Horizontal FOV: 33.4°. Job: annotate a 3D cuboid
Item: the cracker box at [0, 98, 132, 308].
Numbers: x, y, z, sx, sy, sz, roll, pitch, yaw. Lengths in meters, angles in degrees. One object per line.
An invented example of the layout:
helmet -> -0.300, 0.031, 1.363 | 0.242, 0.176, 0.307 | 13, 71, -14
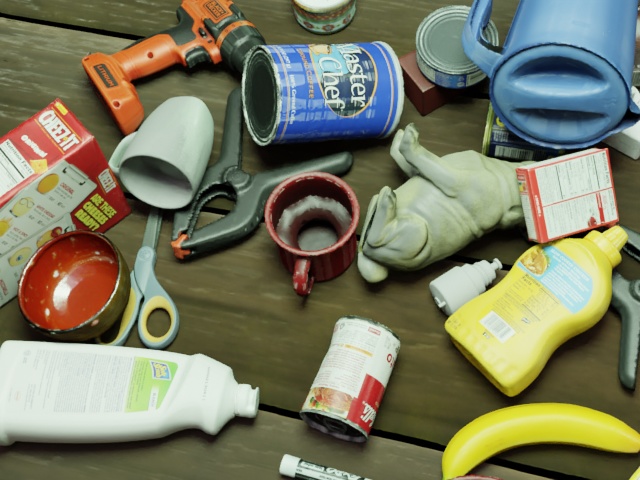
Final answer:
cracker box -> -0.308, -0.022, 1.062 | 0.213, 0.164, 0.072 | -38, 69, -13

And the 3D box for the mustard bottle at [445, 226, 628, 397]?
mustard bottle -> 0.219, 0.054, 1.019 | 0.191, 0.058, 0.096 | -41, 53, -5

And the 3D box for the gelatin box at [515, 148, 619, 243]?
gelatin box -> 0.238, -0.044, 1.023 | 0.089, 0.030, 0.073 | -15, 100, -14

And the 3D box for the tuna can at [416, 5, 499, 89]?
tuna can -> 0.143, -0.202, 1.121 | 0.086, 0.034, 0.086 | -2, 65, 4

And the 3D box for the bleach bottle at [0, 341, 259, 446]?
bleach bottle -> -0.185, 0.154, 1.022 | 0.251, 0.068, 0.102 | 4, 65, 5

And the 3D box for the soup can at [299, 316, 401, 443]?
soup can -> 0.030, 0.131, 1.009 | 0.068, 0.068, 0.102 | 17, 66, 13

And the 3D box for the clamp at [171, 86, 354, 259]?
clamp -> -0.091, -0.067, 1.134 | 0.165, 0.036, 0.209 | 39, 70, 23

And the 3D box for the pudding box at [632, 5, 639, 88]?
pudding box -> 0.309, -0.211, 1.165 | 0.113, 0.039, 0.090 | 1, 63, 5

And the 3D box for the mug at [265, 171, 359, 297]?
mug -> -0.007, 0.001, 1.068 | 0.093, 0.081, 0.117 | 6, 65, 8

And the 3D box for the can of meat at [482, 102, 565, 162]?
can of meat -> 0.219, -0.132, 1.125 | 0.084, 0.057, 0.102 | 9, 65, 9

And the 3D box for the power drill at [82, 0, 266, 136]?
power drill -> -0.154, -0.192, 1.179 | 0.187, 0.057, 0.185 | -31, 52, -12

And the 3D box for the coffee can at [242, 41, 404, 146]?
coffee can -> 0.002, -0.152, 1.105 | 0.140, 0.103, 0.103 | -6, 61, -24

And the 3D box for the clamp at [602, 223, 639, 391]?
clamp -> 0.328, 0.054, 1.033 | 0.120, 0.039, 0.171 | -12, 64, 1

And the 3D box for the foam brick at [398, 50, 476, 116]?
foam brick -> 0.129, -0.183, 1.162 | 0.078, 0.051, 0.053 | -30, 67, -9

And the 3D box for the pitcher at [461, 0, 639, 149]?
pitcher -> 0.246, -0.223, 1.070 | 0.145, 0.149, 0.242 | -9, 44, 33

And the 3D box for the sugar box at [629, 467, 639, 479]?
sugar box -> 0.325, 0.227, 0.947 | 0.176, 0.048, 0.093 | -42, 67, -18

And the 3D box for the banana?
banana -> 0.195, 0.186, 0.987 | 0.198, 0.037, 0.069 | -15, 83, -1

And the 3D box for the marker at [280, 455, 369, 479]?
marker -> 0.022, 0.225, 0.991 | 0.121, 0.020, 0.020 | 13, 66, 12

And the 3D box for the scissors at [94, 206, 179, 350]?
scissors -> -0.166, 0.030, 1.104 | 0.096, 0.016, 0.201 | 19, 68, 17

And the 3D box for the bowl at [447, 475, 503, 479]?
bowl -> 0.136, 0.291, 0.927 | 0.162, 0.055, 0.162 | -2, 64, 4
